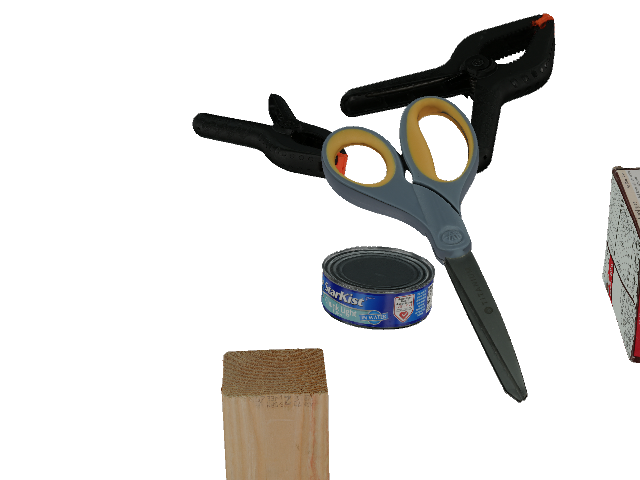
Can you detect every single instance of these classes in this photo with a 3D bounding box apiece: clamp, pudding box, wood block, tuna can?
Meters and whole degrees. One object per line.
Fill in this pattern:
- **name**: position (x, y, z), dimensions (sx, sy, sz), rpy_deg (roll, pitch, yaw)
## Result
- **clamp**: position (-0.046, -0.103, 1.086), dimensions (0.120, 0.039, 0.172), rpy_deg (-21, 37, -30)
- **pudding box**: position (0.214, 0.013, 0.697), dimensions (0.039, 0.090, 0.113), rpy_deg (-1, 28, 4)
- **clamp**: position (0.145, -0.137, 0.945), dimensions (0.209, 0.036, 0.165), rpy_deg (-32, 45, -20)
- **wood block**: position (-0.038, 0.208, 0.942), dimensions (0.090, 0.206, 0.091), rpy_deg (-2, 19, -3)
- **tuna can**: position (0.043, 0.035, 0.813), dimensions (0.086, 0.034, 0.086), rpy_deg (2, 22, -1)

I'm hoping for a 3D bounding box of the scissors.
- **scissors**: position (0.048, -0.002, 0.550), dimensions (0.096, 0.201, 0.016), rpy_deg (-2, -41, 4)
